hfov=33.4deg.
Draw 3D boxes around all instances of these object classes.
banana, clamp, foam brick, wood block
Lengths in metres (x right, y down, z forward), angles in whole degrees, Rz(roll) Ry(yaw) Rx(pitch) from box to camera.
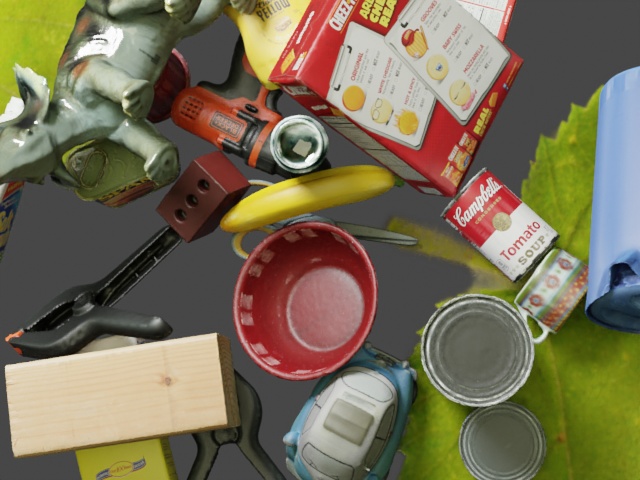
[{"bbox_3d":[-0.008,-0.042,1.081,0.198,0.069,0.037,-12,67,-1],"label":"banana"},{"bbox_3d":[-0.229,0.077,1.092,0.210,0.164,0.036,-27,123,10],"label":"clamp"},{"bbox_3d":[-0.120,-0.045,1.106,0.053,0.051,0.078,46,117,9],"label":"foam brick"},{"bbox_3d":[-0.104,0.207,1.094,0.120,0.039,0.171,-15,76,-13],"label":"clamp"},{"bbox_3d":[-0.190,0.153,1.045,0.206,0.090,0.091,-9,80,3],"label":"wood block"}]

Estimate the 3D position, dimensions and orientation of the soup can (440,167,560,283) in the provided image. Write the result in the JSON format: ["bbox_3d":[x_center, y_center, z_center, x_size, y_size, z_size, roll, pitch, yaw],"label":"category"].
[{"bbox_3d":[0.181,-0.014,1.073,0.102,0.068,0.068,43,90,8],"label":"soup can"}]

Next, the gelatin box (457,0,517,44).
[{"bbox_3d":[0.157,-0.242,1.118,0.089,0.030,0.073,17,88,8],"label":"gelatin box"}]

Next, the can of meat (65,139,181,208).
[{"bbox_3d":[-0.202,-0.075,1.117,0.102,0.084,0.057,-23,82,4],"label":"can of meat"}]

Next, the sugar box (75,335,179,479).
[{"bbox_3d":[-0.211,0.189,1.110,0.093,0.048,0.176,-17,84,5],"label":"sugar box"}]

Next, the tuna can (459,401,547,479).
[{"bbox_3d":[0.182,0.203,1.066,0.086,0.033,0.086,-1,84,7],"label":"tuna can"}]

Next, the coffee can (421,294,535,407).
[{"bbox_3d":[0.149,0.106,1.027,0.103,0.140,0.103,-1,84,6],"label":"coffee can"}]

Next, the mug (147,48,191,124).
[{"bbox_3d":[-0.201,-0.169,1.128,0.117,0.081,0.093,-34,81,2],"label":"mug"}]

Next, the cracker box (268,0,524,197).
[{"bbox_3d":[0.077,-0.165,1.037,0.213,0.072,0.164,33,78,-28],"label":"cracker box"}]

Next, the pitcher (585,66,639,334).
[{"bbox_3d":[0.326,-0.035,1.016,0.145,0.149,0.243,7,68,0],"label":"pitcher"}]

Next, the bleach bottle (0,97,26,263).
[{"bbox_3d":[-0.357,-0.030,1.122,0.068,0.102,0.251,19,87,5],"label":"bleach bottle"}]

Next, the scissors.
[{"bbox_3d":[-0.007,0.001,1.120,0.202,0.016,0.096,25,89,9],"label":"scissors"}]

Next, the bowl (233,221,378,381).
[{"bbox_3d":[-0.006,0.065,1.079,0.162,0.055,0.162,-7,74,25],"label":"bowl"}]

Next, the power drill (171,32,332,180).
[{"bbox_3d":[-0.041,-0.165,1.121,0.184,0.057,0.187,26,87,5],"label":"power drill"}]

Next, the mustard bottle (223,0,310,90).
[{"bbox_3d":[-0.060,-0.254,1.072,0.096,0.058,0.191,-30,82,4],"label":"mustard bottle"}]
